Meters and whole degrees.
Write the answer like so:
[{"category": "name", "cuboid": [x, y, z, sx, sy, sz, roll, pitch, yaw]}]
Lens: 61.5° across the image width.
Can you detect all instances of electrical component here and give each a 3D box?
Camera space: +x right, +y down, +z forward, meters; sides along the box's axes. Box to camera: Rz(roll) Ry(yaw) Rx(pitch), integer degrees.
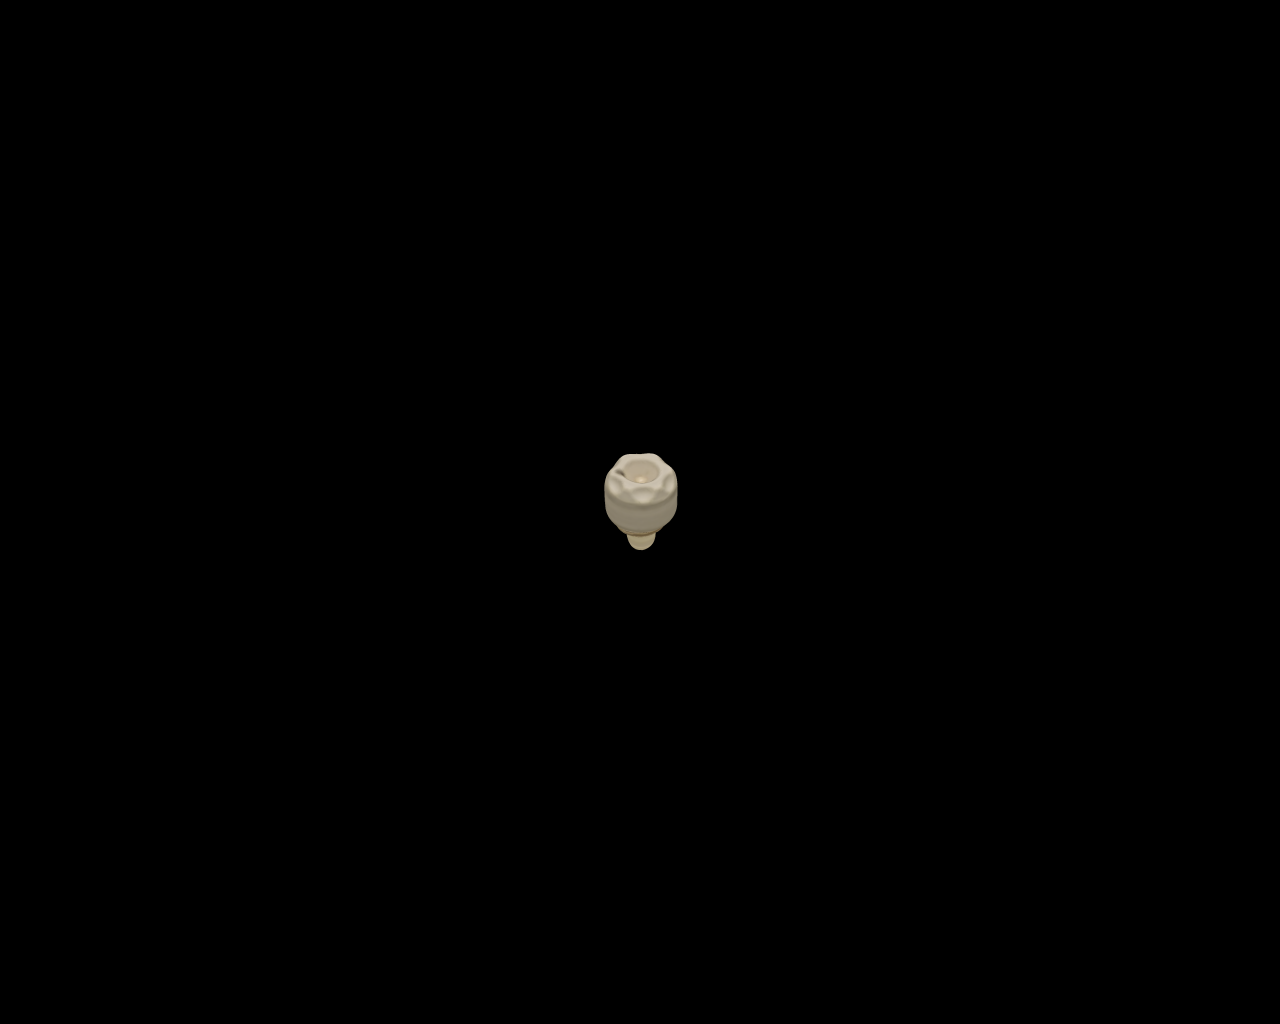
[{"category": "electrical component", "cuboid": [0.001, -0.003, 0.650, 0.043, 0.062, 0.043, 0, 42, 0]}]
